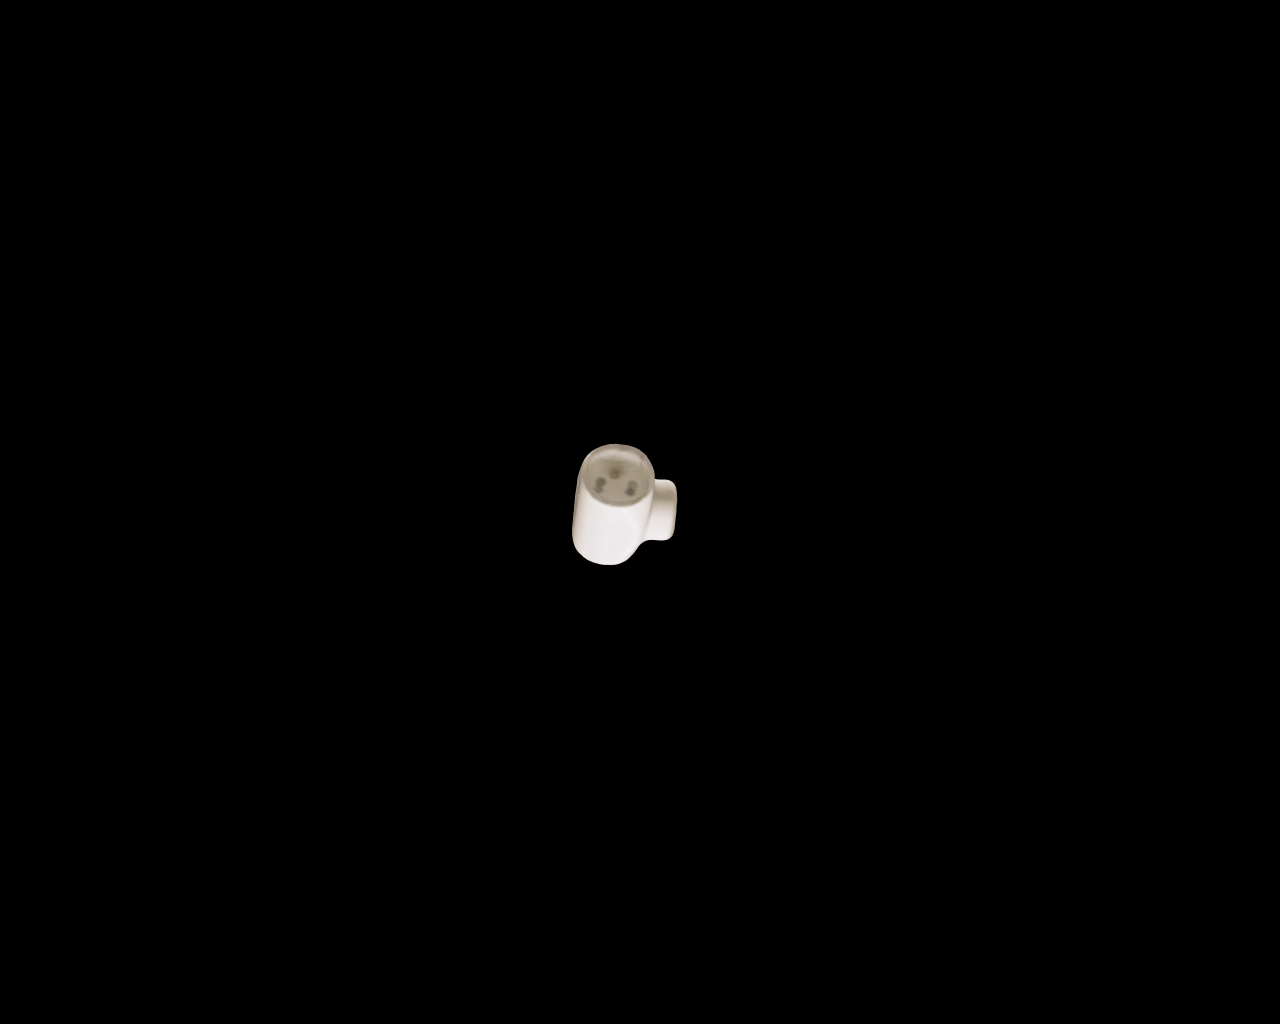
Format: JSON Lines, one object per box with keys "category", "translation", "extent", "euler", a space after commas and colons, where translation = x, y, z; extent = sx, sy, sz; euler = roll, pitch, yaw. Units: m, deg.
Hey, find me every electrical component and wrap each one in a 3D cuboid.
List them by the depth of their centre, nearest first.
{"category": "electrical component", "translation": [0.001, -0.003, 0.650], "extent": [0.079, 0.044, 0.077], "euler": [4, -29, -6]}
